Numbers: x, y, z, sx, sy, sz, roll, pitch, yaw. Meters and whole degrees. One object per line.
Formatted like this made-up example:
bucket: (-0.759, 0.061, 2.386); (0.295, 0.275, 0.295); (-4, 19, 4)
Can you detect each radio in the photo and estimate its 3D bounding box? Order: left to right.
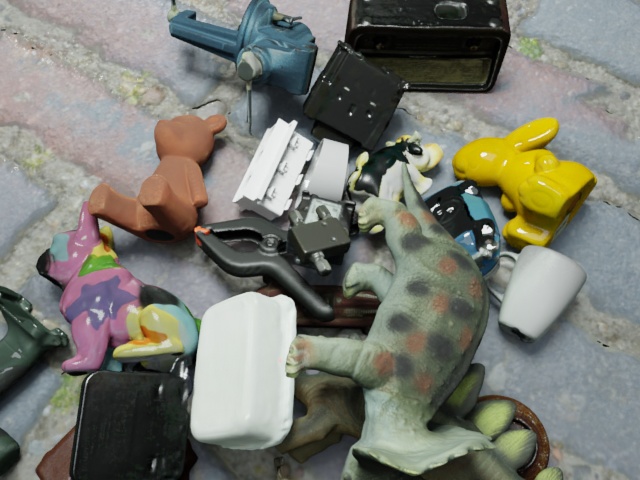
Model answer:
radio: (0.148, -0.282, 0.773); (0.230, 0.131, 0.073); (0, 67, 0)

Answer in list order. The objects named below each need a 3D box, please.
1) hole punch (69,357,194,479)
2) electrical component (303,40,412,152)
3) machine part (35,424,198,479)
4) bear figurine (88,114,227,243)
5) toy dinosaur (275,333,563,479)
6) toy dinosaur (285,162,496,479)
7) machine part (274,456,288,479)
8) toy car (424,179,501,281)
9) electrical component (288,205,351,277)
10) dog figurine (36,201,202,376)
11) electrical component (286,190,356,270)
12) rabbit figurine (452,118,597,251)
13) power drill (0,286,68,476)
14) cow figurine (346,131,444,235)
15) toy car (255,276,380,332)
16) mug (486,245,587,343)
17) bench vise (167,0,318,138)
hole punch: (-0.203, 0.197, 0.570); (0.116, 0.092, 0.142); (12, 65, -28)
electrical component: (0.043, -0.186, 0.741); (0.115, 0.058, 0.134); (25, 111, -12)
machine part: (-0.230, 0.274, 0.608); (0.179, 0.056, 0.179); (0, 70, 0)
bear figurine: (-0.199, -0.100, 0.704); (0.120, 0.131, 0.196); (-3, 67, 23)
toy dinosaur: (0.107, 0.212, 0.568); (0.472, 0.105, 0.198); (27, 75, 24)
toy dinosaur: (0.097, 0.079, 0.532); (0.192, 0.131, 0.405); (20, 63, 13)
machine part: (-0.020, 0.355, 0.564); (0.079, 0.079, 0.243); (-14, 70, -5)
toy car: (0.180, 0.003, 0.674); (0.109, 0.102, 0.162); (-35, 30, 14)
electrical component: (0.002, -0.001, 0.597); (0.063, 0.021, 0.094); (-12, 50, -21)
dog figurine: (-0.248, 0.059, 0.664); (0.192, 0.108, 0.219); (-12, 67, -3)
electrical component: (-0.001, -0.002, 0.644); (0.075, 0.047, 0.119); (11, 49, 2)
rabbit figurine: (0.266, -0.092, 0.714); (0.173, 0.121, 0.162); (31, 69, 31)
power drill: (-0.426, 0.156, 0.640); (0.232, 0.086, 0.207); (34, 71, 11)
cow figurine: (0.098, -0.094, 0.715); (0.098, 0.068, 0.167); (49, 55, -16)
toy car: (0.014, 0.083, 0.680); (0.202, 0.053, 0.089); (2, 66, 3)
mug: (0.258, 0.066, 0.671); (0.110, 0.080, 0.107); (27, 77, 18)
bench vise: (-0.115, -0.276, 0.758); (0.241, 0.128, 0.224); (20, 46, 6)
